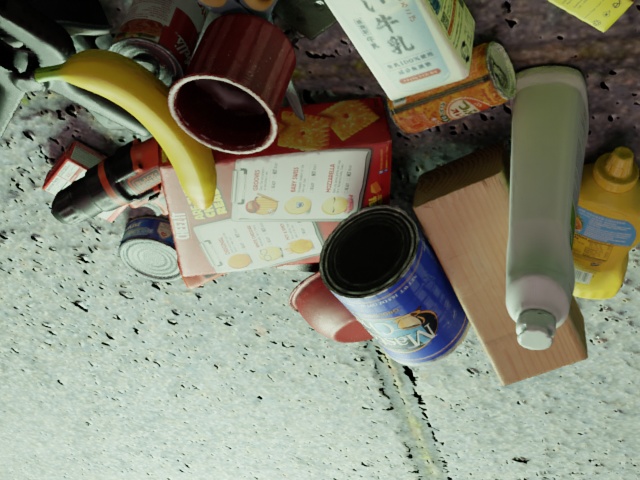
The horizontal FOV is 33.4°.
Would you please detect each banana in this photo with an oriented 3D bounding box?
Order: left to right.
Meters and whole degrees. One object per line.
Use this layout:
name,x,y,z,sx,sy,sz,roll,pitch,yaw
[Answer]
banana,-0.143,-0.101,0.902,0.070,0.037,0.197,-27,127,33

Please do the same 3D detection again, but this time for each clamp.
clamp,-0.235,-0.144,0.917,0.164,0.036,0.210,3,155,4

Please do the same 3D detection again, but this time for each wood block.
wood block,0.175,0.024,1.027,0.091,0.090,0.206,-22,109,19

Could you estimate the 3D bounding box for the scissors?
scissors,-0.064,-0.176,0.899,0.096,0.016,0.202,9,144,10

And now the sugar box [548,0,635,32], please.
sugar box,0.149,-0.231,0.774,0.176,0.093,0.048,24,142,-13

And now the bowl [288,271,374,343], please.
bowl,0.050,0.070,1.170,0.162,0.055,0.162,-14,157,-6

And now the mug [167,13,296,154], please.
mug,-0.067,-0.124,0.884,0.093,0.081,0.117,11,146,11

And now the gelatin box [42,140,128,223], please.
gelatin box,-0.248,-0.063,1.166,0.089,0.030,0.073,28,142,-21

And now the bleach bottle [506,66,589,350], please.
bleach bottle,0.188,-0.025,0.897,0.068,0.250,0.102,-1,141,18

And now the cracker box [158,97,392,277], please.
cracker box,-0.040,-0.050,1.038,0.213,0.072,0.164,-6,140,-3

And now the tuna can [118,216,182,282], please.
tuna can,-0.190,0.012,1.242,0.086,0.033,0.086,9,143,6

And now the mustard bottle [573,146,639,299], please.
mustard bottle,0.269,-0.021,1.037,0.096,0.058,0.192,21,145,12

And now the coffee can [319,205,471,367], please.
coffee can,0.076,0.046,1.035,0.103,0.102,0.140,-9,143,27

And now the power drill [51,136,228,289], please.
power drill,-0.164,-0.026,1.134,0.185,0.057,0.187,-25,135,17

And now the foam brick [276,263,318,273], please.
foam brick,-0.008,0.001,1.158,0.078,0.051,0.053,5,143,11

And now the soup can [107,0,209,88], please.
soup can,-0.138,-0.181,0.918,0.068,0.102,0.068,8,143,6
